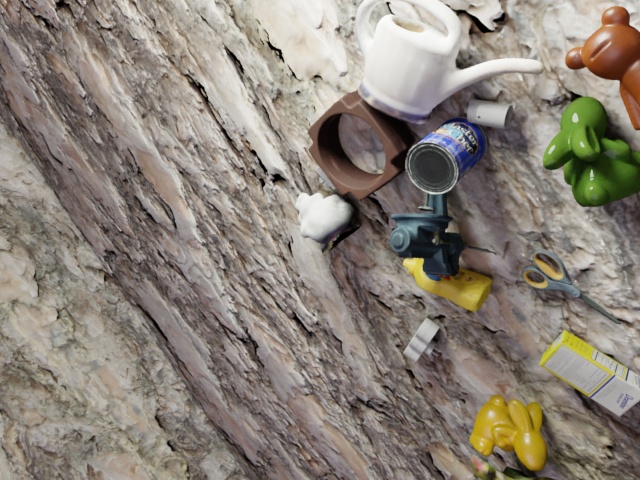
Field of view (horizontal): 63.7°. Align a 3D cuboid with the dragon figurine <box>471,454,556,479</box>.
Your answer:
[{"bbox_3d":[0.538,0.590,1.213,0.409,0.123,0.242,22,175,-13],"label":"dragon figurine"}]

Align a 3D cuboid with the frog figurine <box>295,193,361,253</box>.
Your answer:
[{"bbox_3d":[0.004,-0.063,1.258,0.136,0.123,0.161,-43,76,15],"label":"frog figurine"}]

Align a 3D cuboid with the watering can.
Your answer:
[{"bbox_3d":[0.198,-0.304,0.925,0.350,0.106,0.219,36,136,19],"label":"watering can"}]
